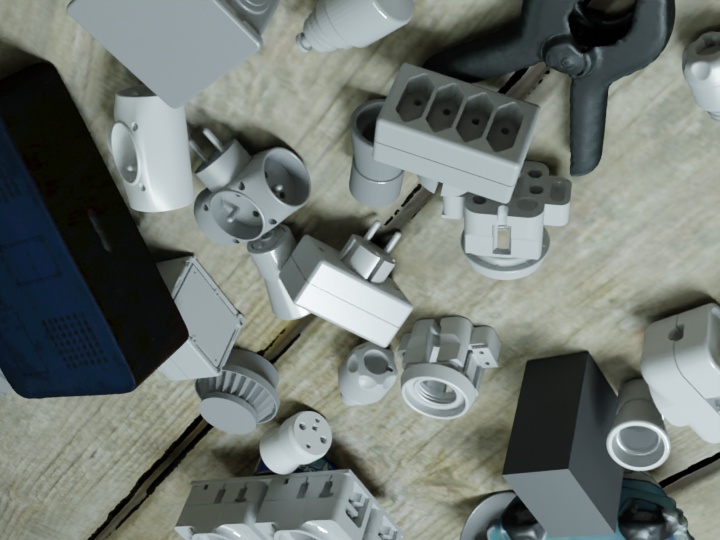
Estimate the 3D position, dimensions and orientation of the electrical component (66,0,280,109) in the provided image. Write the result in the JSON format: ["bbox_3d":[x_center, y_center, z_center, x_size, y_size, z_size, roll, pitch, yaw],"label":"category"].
[{"bbox_3d":[-0.108,-0.156,0.634,0.100,0.048,0.100,-25,123,41],"label":"electrical component"}]

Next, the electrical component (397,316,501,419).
[{"bbox_3d":[0.063,0.075,0.816,0.078,0.057,0.058,-7,133,29],"label":"electrical component"}]

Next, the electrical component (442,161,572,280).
[{"bbox_3d":[0.093,-0.031,0.683,0.078,0.058,0.057,6,136,11],"label":"electrical component"}]

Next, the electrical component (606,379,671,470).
[{"bbox_3d":[0.205,0.110,0.788,0.044,0.065,0.044,7,119,13],"label":"electrical component"}]

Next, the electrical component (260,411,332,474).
[{"bbox_3d":[-0.057,0.154,0.965,0.045,0.045,0.055,37,137,-18],"label":"electrical component"}]

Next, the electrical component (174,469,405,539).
[{"bbox_3d":[-0.069,0.247,1.007,0.186,0.060,0.105,-11,131,32],"label":"electrical component"}]

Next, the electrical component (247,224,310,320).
[{"bbox_3d":[-0.056,-0.001,0.794,0.044,0.044,0.065,-4,129,27],"label":"electrical component"}]

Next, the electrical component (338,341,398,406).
[{"bbox_3d":[0.002,0.088,0.868,0.043,0.043,0.062,26,141,-6],"label":"electrical component"}]

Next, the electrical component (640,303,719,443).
[{"bbox_3d":[0.239,0.074,0.742,0.059,0.053,0.095,-25,122,41],"label":"electrical component"}]

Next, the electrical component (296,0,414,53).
[{"bbox_3d":[-0.006,-0.145,0.610,0.078,0.040,0.040,-21,125,39],"label":"electrical component"}]

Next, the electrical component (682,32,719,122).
[{"bbox_3d":[0.198,-0.098,0.583,0.035,0.035,0.061,-10,134,31],"label":"electrical component"}]

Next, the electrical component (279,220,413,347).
[{"bbox_3d":[0.000,0.000,0.762,0.083,0.047,0.075,27,104,-28],"label":"electrical component"}]

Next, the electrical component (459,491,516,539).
[{"bbox_3d":[0.139,0.257,0.961,0.099,0.099,0.064,-18,133,37],"label":"electrical component"}]

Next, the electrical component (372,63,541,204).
[{"bbox_3d":[0.053,-0.068,0.627,0.083,0.047,0.075,19,150,7],"label":"electrical component"}]

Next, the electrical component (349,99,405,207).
[{"bbox_3d":[0.013,-0.071,0.686,0.044,0.044,0.065,17,145,5],"label":"electrical component"}]

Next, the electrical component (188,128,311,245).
[{"bbox_3d":[-0.086,-0.062,0.734,0.077,0.044,0.079,-24,114,41],"label":"electrical component"}]

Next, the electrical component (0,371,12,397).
[{"bbox_3d":[-0.308,-0.002,0.848,0.060,0.105,0.186,-17,128,36],"label":"electrical component"}]

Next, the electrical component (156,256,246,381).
[{"bbox_3d":[-0.142,0.045,0.864,0.061,0.061,0.096,-9,132,31],"label":"electrical component"}]

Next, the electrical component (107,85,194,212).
[{"bbox_3d":[-0.146,-0.086,0.726,0.079,0.044,0.077,25,124,50],"label":"electrical component"}]
